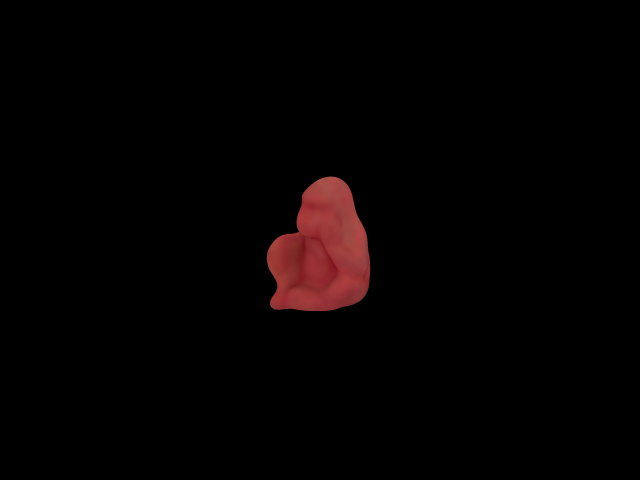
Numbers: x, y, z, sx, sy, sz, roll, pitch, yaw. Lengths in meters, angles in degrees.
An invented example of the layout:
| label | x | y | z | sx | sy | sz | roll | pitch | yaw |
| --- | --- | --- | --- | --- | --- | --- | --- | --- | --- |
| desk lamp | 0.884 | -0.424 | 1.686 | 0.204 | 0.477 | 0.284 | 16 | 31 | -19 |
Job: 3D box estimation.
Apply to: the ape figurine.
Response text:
| label | x | y | z | sx | sy | sz | roll | pitch | yaw |
| --- | --- | --- | --- | --- | --- | --- | --- | --- | --- |
| ape figurine | 0.004 | 0.001 | 0.400 | 0.076 | 0.092 | 0.077 | -13 | 22 | -35 |
